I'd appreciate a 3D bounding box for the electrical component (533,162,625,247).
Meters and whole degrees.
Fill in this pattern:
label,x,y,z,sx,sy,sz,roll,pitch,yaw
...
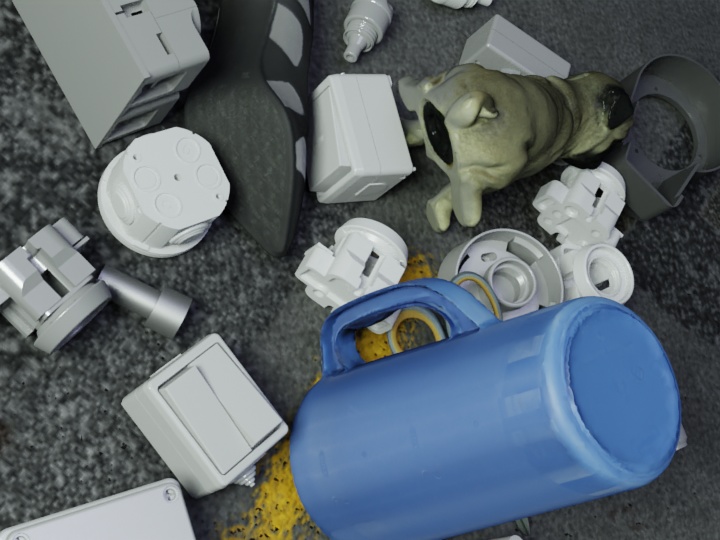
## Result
label,x,y,z,sx,sy,sz,roll,pitch,yaw
electrical component,0.191,-0.056,0.912,0.078,0.058,0.057,39,60,-12

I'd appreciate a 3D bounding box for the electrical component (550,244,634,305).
label,x,y,z,sx,sy,sz,roll,pitch,yaw
electrical component,0.186,0.012,0.883,0.058,0.057,0.078,7,68,-28

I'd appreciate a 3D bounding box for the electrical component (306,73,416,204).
label,x,y,z,sx,sy,sz,roll,pitch,yaw
electrical component,-0.010,-0.104,0.809,0.061,0.062,0.096,-6,75,-32

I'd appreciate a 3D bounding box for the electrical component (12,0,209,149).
label,x,y,z,sx,sy,sz,roll,pitch,yaw
electrical component,-0.180,-0.191,0.716,0.060,0.105,0.186,-28,87,-35

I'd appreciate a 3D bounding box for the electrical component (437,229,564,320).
label,x,y,z,sx,sy,sz,roll,pitch,yaw
electrical component,0.109,0.018,0.846,0.099,0.064,0.099,5,72,-15

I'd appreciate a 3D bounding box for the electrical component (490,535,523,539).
label,x,y,z,sx,sy,sz,roll,pitch,yaw
electrical component,0.089,0.266,0.724,0.089,0.062,0.150,44,56,-9

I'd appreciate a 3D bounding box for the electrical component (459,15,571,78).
label,x,y,z,sx,sy,sz,roll,pitch,yaw
electrical component,0.128,-0.160,0.921,0.083,0.047,0.075,30,59,-18

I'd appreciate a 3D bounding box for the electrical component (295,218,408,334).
label,x,y,z,sx,sy,sz,roll,pitch,yaw
electrical component,0.000,0.000,0.778,0.078,0.058,0.057,36,60,-14

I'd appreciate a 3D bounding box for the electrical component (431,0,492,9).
label,x,y,z,sx,sy,sz,roll,pitch,yaw
electrical component,0.088,-0.244,0.938,0.061,0.035,0.035,11,66,-29

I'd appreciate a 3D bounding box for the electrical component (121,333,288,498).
label,x,y,z,sx,sy,sz,roll,pitch,yaw
electrical component,-0.093,0.097,0.683,0.062,0.061,0.096,-38,93,-35

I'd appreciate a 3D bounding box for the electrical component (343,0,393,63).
label,x,y,z,sx,sy,sz,roll,pitch,yaw
electrical component,0.003,-0.193,0.868,0.035,0.035,0.061,32,61,-16

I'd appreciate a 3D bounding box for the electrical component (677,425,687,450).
label,x,y,z,sx,sy,sz,roll,pitch,yaw
electrical component,0.237,0.122,0.878,0.045,0.045,0.055,-13,79,-34

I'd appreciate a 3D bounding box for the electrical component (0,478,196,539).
label,x,y,z,sx,sy,sz,roll,pitch,yaw
electrical component,-0.146,0.189,0.619,0.109,0.056,0.108,-12,78,-33

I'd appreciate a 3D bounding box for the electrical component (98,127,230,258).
label,x,y,z,sx,sy,sz,roll,pitch,yaw
electrical component,-0.131,-0.053,0.724,0.080,0.051,0.080,11,66,-27

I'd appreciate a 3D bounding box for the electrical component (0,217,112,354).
label,x,y,z,sx,sy,sz,roll,pitch,yaw
electrical component,-0.191,0.014,0.660,0.057,0.058,0.078,46,56,-4

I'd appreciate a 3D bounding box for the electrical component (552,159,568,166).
label,x,y,z,sx,sy,sz,roll,pitch,yaw
electrical component,0.191,-0.132,0.950,0.043,0.043,0.081,49,55,-6
